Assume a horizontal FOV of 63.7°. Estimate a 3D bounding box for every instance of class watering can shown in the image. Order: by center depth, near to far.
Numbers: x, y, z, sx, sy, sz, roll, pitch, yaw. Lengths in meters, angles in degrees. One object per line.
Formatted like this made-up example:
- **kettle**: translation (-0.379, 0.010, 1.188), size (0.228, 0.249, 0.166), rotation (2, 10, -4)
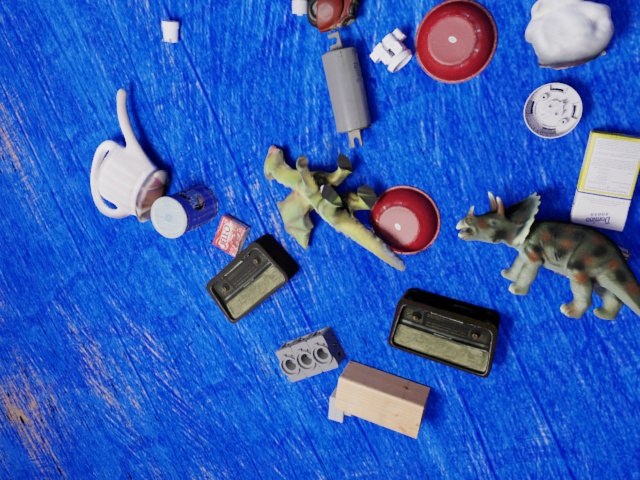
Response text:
- **watering can**: translation (-0.491, -0.194, 1.337), size (0.225, 0.105, 0.342), rotation (30, 114, 11)

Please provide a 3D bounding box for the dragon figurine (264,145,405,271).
- **dragon figurine**: translation (0.004, -0.059, 1.176), size (0.412, 0.124, 0.238), rotation (56, 142, 5)

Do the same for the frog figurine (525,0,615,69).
- **frog figurine**: translation (0.431, -0.385, 0.897), size (0.137, 0.125, 0.157), rotation (2, 119, 42)
